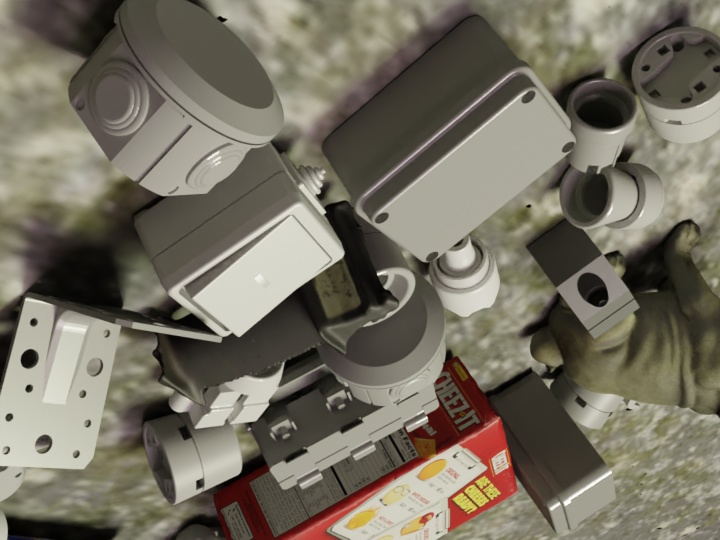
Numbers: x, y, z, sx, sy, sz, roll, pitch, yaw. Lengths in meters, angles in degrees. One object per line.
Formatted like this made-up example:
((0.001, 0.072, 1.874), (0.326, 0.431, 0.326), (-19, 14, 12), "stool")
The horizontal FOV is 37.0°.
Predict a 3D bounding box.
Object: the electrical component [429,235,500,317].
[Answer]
((0.064, -0.002, 0.679), (0.043, 0.043, 0.062), (-28, 145, -5), "electrical component")

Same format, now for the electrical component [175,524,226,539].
((-0.111, 0.220, 0.832), (0.048, 0.048, 0.062), (-43, 152, 17), "electrical component")

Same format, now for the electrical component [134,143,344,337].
((-0.054, -0.018, 0.548), (0.096, 0.061, 0.061), (-34, 146, 4), "electrical component")

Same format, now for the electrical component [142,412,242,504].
((-0.107, 0.115, 0.689), (0.047, 0.055, 0.055), (-18, 145, -26), "electrical component")

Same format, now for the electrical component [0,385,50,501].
((-0.195, 0.086, 0.588), (0.079, 0.043, 0.077), (-19, 145, -16), "electrical component")

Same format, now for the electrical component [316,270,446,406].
((0.014, 0.041, 0.664), (0.080, 0.080, 0.051), (-28, 152, -5), "electrical component")

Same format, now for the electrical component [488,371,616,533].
((0.153, 0.151, 0.886), (0.057, 0.113, 0.078), (-32, 147, -4), "electrical component")

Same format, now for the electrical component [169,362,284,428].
((-0.076, 0.064, 0.653), (0.066, 0.048, 0.055), (-2, 144, -37), "electrical component")

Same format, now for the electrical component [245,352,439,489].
((-0.014, 0.090, 0.719), (0.121, 0.063, 0.078), (-27, 147, -5), "electrical component")

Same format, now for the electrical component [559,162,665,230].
((0.163, -0.048, 0.695), (0.055, 0.045, 0.045), (0, 136, -39), "electrical component")

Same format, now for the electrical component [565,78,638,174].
((0.140, -0.084, 0.636), (0.040, 0.040, 0.046), (-24, 153, -10), "electrical component")

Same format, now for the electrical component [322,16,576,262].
((0.048, -0.066, 0.570), (0.113, 0.057, 0.078), (-39, 146, 12), "electrical component")

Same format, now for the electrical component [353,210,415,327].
((0.000, 0.000, 0.626), (0.055, 0.047, 0.055), (-21, 145, -15), "electrical component")

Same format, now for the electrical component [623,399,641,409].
((0.234, 0.092, 0.932), (0.040, 0.046, 0.040), (-21, 145, -15), "electrical component")

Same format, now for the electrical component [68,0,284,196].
((-0.075, -0.072, 0.445), (0.051, 0.080, 0.080), (-42, 146, 24), "electrical component")

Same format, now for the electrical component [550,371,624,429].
((0.196, 0.097, 0.903), (0.055, 0.055, 0.047), (8, 127, -44), "electrical component")

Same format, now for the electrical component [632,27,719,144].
((0.191, -0.107, 0.633), (0.055, 0.055, 0.047), (-35, 150, 5), "electrical component")

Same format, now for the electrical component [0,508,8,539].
((-0.243, 0.155, 0.633), (0.055, 0.055, 0.047), (-35, 150, 6), "electrical component")
